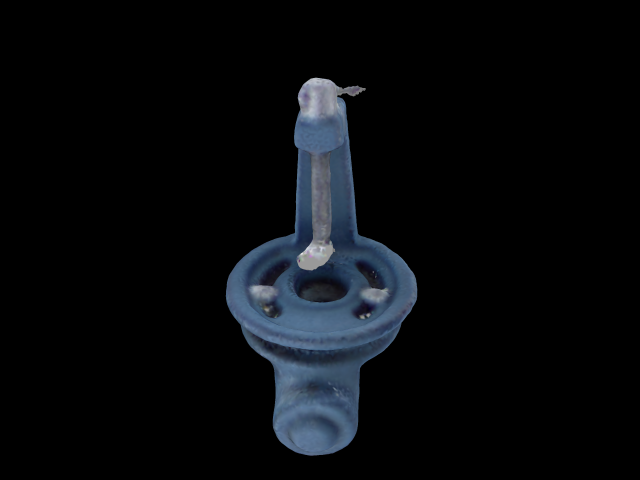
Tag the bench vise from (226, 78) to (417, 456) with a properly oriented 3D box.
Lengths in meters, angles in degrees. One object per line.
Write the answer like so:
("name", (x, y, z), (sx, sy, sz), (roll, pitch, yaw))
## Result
("bench vise", (-0.008, 0.002, 0.397), (0.122, 0.220, 0.207), (-4, 16, -13))
